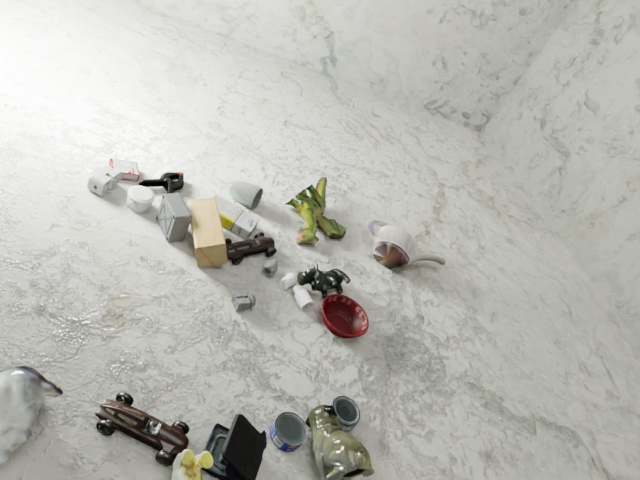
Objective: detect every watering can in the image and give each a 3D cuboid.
[{"bbox_3d":[0.328,0.040,1.988,0.348,0.102,0.229,31,35,2],"label":"watering can"}]

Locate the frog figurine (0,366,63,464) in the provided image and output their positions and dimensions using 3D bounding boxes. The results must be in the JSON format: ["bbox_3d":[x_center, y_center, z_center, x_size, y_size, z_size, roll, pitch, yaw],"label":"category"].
[{"bbox_3d":[-0.580,0.321,0.954,0.137,0.120,0.163,5,38,21],"label":"frog figurine"}]

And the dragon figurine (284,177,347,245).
[{"bbox_3d":[0.006,-0.099,1.959,0.243,0.120,0.417,51,37,-1],"label":"dragon figurine"}]
